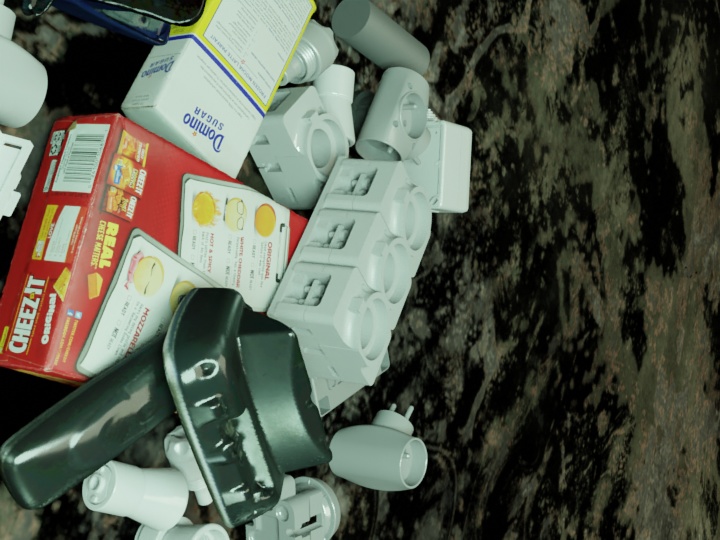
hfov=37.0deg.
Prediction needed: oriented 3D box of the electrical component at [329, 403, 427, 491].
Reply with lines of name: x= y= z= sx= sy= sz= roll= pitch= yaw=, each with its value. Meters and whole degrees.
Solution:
electrical component: x=0.023 y=0.151 z=0.951 sx=0.079 sy=0.077 sz=0.043 roll=-60 pitch=136 yaw=-33

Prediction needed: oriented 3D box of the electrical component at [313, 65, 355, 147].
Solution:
electrical component: x=-0.024 y=-0.139 z=0.902 sx=0.044 sy=0.044 sz=0.065 roll=19 pitch=71 yaw=-53

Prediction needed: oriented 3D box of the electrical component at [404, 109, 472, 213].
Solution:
electrical component: x=0.067 y=-0.102 z=1.013 sx=0.061 sy=0.062 sz=0.096 roll=4 pitch=89 yaw=-54

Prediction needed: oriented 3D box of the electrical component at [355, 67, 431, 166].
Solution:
electrical component: x=0.038 y=-0.123 z=0.944 sx=0.079 sy=0.044 sz=0.077 roll=45 pitch=56 yaw=-45

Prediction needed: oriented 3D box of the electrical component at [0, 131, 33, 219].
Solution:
electrical component: x=-0.235 y=-0.021 z=0.585 sx=0.063 sy=0.079 sz=0.121 roll=84 pitch=23 yaw=-66

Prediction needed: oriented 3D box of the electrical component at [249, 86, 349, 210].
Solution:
electrical component: x=-0.047 y=-0.096 z=0.857 sx=0.050 sy=0.056 sz=0.089 roll=-54 pitch=133 yaw=-38

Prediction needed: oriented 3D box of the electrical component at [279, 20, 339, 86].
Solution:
electrical component: x=-0.049 y=-0.170 z=0.861 sx=0.062 sy=0.043 sz=0.043 roll=-50 pitch=130 yaw=-39

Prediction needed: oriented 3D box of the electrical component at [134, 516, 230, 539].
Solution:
electrical component: x=-0.127 y=0.198 z=0.763 sx=0.045 sy=0.055 sz=0.045 roll=-5 pitch=96 yaw=-54

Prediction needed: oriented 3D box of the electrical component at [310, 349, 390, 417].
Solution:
electrical component: x=-0.032 y=0.050 z=0.887 sx=0.109 sy=0.056 sz=0.108 roll=-30 pitch=116 yaw=-50

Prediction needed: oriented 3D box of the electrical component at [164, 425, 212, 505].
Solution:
electrical component: x=-0.120 y=0.144 z=0.787 sx=0.035 sy=0.035 sz=0.061 roll=-40 pitch=126 yaw=-46

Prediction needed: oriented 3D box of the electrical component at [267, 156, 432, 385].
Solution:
electrical component: x=0.000 y=0.000 z=0.812 sx=0.150 sy=0.062 sz=0.089 roll=-67 pitch=149 yaw=-30

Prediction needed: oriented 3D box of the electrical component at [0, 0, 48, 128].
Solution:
electrical component: x=-0.222 y=-0.132 z=0.620 sx=0.077 sy=0.044 sz=0.079 roll=21 pitch=75 yaw=-53

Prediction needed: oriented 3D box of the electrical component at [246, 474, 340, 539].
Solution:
electrical component: x=-0.053 y=0.199 z=0.865 sx=0.057 sy=0.058 sz=0.078 roll=-9 pitch=100 yaw=-51

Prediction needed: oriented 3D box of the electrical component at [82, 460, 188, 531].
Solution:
electrical component: x=-0.155 y=0.151 z=0.734 sx=0.065 sy=0.044 sz=0.044 roll=28 pitch=69 yaw=-47
